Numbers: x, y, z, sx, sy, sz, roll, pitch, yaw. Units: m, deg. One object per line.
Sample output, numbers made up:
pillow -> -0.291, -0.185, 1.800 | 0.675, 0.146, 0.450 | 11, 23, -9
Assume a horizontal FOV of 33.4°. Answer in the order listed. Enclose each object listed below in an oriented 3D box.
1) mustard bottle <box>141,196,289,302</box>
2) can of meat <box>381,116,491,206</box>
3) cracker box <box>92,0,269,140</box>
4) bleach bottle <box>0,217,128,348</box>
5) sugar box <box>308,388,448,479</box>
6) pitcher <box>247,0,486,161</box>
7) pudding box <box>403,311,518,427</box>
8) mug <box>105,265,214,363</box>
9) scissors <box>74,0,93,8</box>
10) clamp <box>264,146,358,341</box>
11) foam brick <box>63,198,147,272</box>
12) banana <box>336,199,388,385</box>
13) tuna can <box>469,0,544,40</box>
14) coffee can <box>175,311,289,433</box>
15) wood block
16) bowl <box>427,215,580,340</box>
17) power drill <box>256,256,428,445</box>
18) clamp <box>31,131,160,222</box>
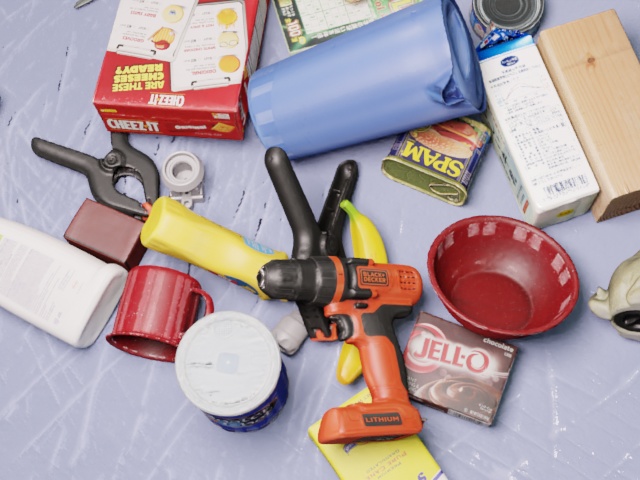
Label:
mustard bottle -> -0.094, 0.018, 1.142 | 0.191, 0.096, 0.058 | 25, 87, -16
can of meat -> 0.132, -0.099, 1.197 | 0.102, 0.057, 0.084 | 23, 73, 9
cracker box -> -0.152, -0.223, 1.220 | 0.164, 0.072, 0.213 | 4, 64, 8
bleach bottle -> -0.341, 0.019, 1.173 | 0.251, 0.068, 0.102 | 29, 87, 12
sugar box -> 0.073, 0.244, 1.098 | 0.093, 0.048, 0.176 | -34, 73, -9
pitcher -> 0.050, -0.174, 1.160 | 0.243, 0.149, 0.145 | -15, 82, 22
pudding box -> 0.142, 0.137, 1.131 | 0.113, 0.039, 0.090 | 21, 74, 8
mug -> -0.163, 0.077, 1.131 | 0.117, 0.093, 0.081 | -2, 65, 31
scissors -> -0.219, -0.356, 1.311 | 0.201, 0.016, 0.096 | -20, 72, -4
clamp -> -0.007, 0.001, 1.137 | 0.036, 0.164, 0.210 | -6, 79, 33
foam brick -> -0.233, -0.003, 1.184 | 0.078, 0.053, 0.051 | 23, 75, 8
banana -> 0.045, 0.058, 1.151 | 0.069, 0.037, 0.198 | 7, 77, -33
tuna can -> 0.220, -0.272, 1.258 | 0.086, 0.034, 0.086 | -1, 73, 2
coffee can -> -0.086, 0.137, 1.087 | 0.103, 0.140, 0.103 | -1, 73, 2
wood block -> 0.317, -0.137, 1.183 | 0.091, 0.090, 0.206 | -17, 73, -2
bowl -> 0.189, 0.050, 1.131 | 0.162, 0.055, 0.162 | 3, 48, -4
power drill -> 0.028, 0.106, 1.064 | 0.184, 0.057, 0.187 | 3, 71, -26
clamp -> -0.247, -0.083, 1.215 | 0.120, 0.039, 0.171 | -30, 70, -7
